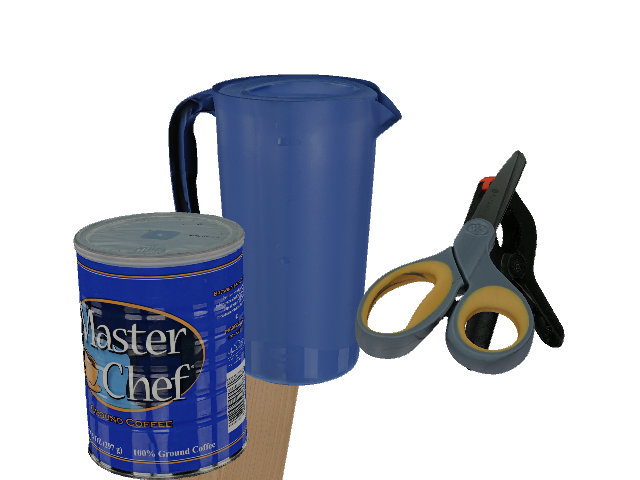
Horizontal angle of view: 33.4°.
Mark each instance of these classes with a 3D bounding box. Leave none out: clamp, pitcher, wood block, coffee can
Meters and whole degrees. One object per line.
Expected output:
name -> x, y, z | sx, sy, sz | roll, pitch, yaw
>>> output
clamp -> 0.157, 0.031, 0.948 | 0.120, 0.171, 0.039 | -21, 7, -40
pitcher -> -0.030, -0.012, 0.869 | 0.144, 0.243, 0.149 | -10, 20, -31
wood block -> -0.087, 0.168, 0.951 | 0.090, 0.206, 0.090 | 20, 17, 35
coffee can -> -0.097, 0.062, 0.665 | 0.103, 0.140, 0.103 | 0, 16, 0

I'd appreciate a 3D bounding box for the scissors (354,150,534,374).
scissors -> 0.097, 0.009, 0.572 | 0.096, 0.016, 0.201 | 25, 44, 30
